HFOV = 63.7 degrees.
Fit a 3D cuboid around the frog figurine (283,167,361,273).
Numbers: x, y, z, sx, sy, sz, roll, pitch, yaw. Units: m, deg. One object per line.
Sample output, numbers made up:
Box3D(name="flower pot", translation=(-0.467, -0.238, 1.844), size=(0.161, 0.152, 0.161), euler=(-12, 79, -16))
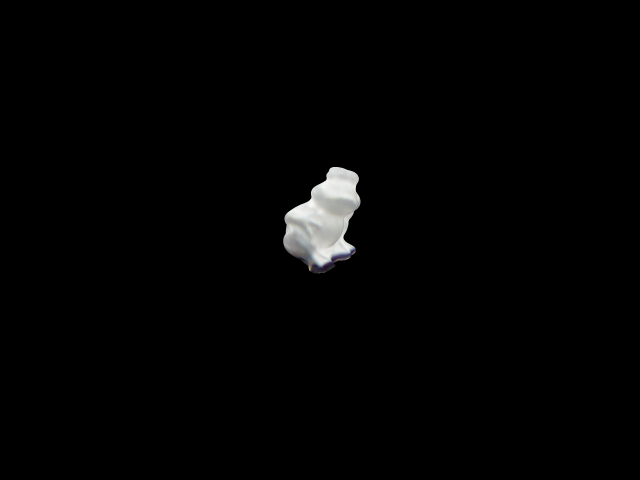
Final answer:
Box3D(name="frog figurine", translation=(0.003, -0.043, 0.850), size=(0.138, 0.157, 0.123), euler=(-12, 20, -34))
